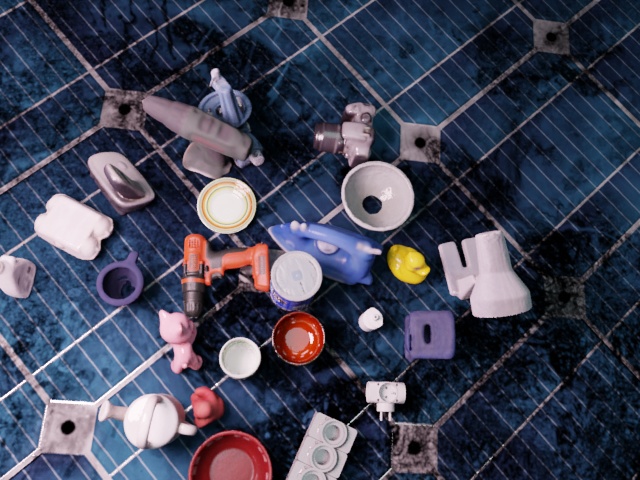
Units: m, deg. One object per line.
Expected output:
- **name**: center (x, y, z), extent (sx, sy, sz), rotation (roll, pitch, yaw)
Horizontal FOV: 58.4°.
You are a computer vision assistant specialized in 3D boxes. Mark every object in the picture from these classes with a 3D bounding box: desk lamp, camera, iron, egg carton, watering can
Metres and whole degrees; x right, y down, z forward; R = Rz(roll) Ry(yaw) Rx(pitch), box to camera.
- **desk lamp**: center (0.347, 0.074, 1.218), extent (0.118, 0.213, 0.203), rotation (-11, 76, -10)
- **camera**: center (0.057, -0.253, 1.331), extent (0.137, 0.100, 0.143), rotation (7, 74, -5)
- **iron**: center (0.011, 0.004, 1.233), extent (0.258, 0.141, 0.119), rotation (19, 73, -1)
- **egg carton**: center (-0.521, -0.027, 1.213), extent (0.150, 0.069, 0.107), rotation (26, 73, 1)
- **watering can**: center (-0.321, 0.340, 1.071), extent (0.173, 0.194, 0.101), rotation (-7, 75, -9)

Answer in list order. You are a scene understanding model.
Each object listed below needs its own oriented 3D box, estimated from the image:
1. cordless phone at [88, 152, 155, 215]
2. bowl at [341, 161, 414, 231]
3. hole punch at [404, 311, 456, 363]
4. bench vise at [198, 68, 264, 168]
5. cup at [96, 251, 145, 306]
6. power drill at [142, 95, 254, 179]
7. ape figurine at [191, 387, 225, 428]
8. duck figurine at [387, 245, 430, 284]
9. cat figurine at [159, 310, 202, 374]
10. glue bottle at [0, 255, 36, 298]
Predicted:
- **cordless phone**: center (-0.427, -0.140, 1.195), extent (0.094, 0.185, 0.147), rotation (-41, 83, -15)
- **bowl**: center (0.127, -0.091, 1.308), extent (0.167, 0.074, 0.167), rotation (2, 74, -6)
- **hole punch**: center (0.234, 0.207, 1.231), extent (0.101, 0.091, 0.109), rotation (3, 74, -6)
- **bench vise**: center (-0.180, -0.269, 1.244), extent (0.207, 0.219, 0.121), rotation (37, 74, 4)
- **cup**: center (-0.398, 0.085, 1.184), extent (0.091, 0.095, 0.118), rotation (19, 73, -1)
- **power drill**: center (-0.255, -0.213, 1.225), extent (0.229, 0.208, 0.076), rotation (19, 73, -1)
- **ape figurine**: center (-0.228, 0.334, 1.137), extent (0.076, 0.092, 0.078), rotation (19, 73, -1)
- **duck figurine**: center (0.201, 0.047, 1.273), extent (0.104, 0.086, 0.077), rotation (41, 74, 5)
- **cat figurine**: center (-0.283, 0.202, 1.154), extent (0.067, 0.117, 0.128), rotation (-14, 77, -10)
- **glue bottle**: center (-0.610, 0.064, 1.123), extent (0.037, 0.173, 0.078), rotation (9, 74, -4)
